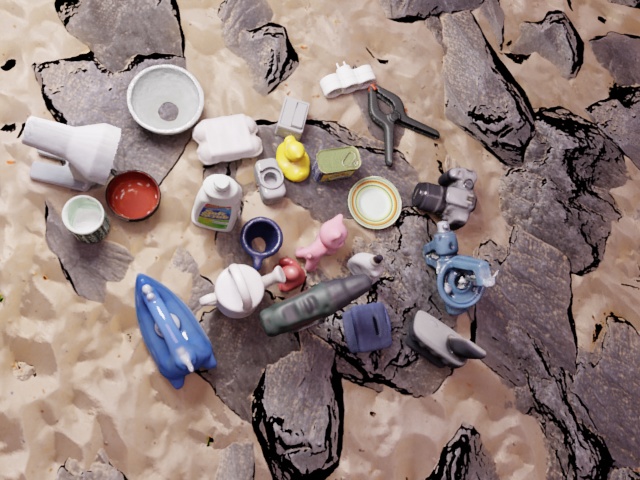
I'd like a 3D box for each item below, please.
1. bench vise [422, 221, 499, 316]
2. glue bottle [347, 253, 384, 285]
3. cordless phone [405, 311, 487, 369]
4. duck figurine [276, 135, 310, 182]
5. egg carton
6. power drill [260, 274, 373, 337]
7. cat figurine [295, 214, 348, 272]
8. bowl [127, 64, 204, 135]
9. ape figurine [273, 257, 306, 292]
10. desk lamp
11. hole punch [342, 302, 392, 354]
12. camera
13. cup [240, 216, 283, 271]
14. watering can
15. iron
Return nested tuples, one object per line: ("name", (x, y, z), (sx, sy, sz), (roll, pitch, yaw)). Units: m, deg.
("bench vise", (0.301, 0.059, 1.265), (0.122, 0.219, 0.207), (-31, 85, -16))
("glue bottle", (0.108, 0.056, 1.251), (0.037, 0.173, 0.078), (-35, 86, -17))
("cordless phone", (0.276, 0.214, 1.242), (0.147, 0.185, 0.094), (32, 73, -3))
("duck figurine", (-0.058, -0.191, 1.320), (0.077, 0.086, 0.104), (-20, 82, -15))
("egg carton", (-0.211, -0.229, 1.306), (0.150, 0.069, 0.107), (-13, 80, -14))
("power drill", (-0.017, 0.136, 1.187), (0.230, 0.208, 0.075), (-22, 82, -16))
("cat figurine", (0.012, 0.005, 1.272), (0.128, 0.117, 0.067), (-41, 87, -17))
("bowl", (-0.345, -0.305, 1.293), (0.167, 0.074, 0.167), (3, 76, -11))
("ape figurine", (-0.066, 0.076, 1.252), (0.076, 0.092, 0.078), (20, 74, -6))
("desk lamp", (-0.498, -0.173, 1.158), (0.203, 0.213, 0.118), (12, 75, -9))
("hole punch", (0.110, 0.191, 1.262), (0.101, 0.091, 0.108), (-10, 79, -13))
("camera", (0.298, -0.111, 1.367), (0.137, 0.100, 0.143), (14, 74, -8))
("cup", (-0.132, 0.017, 1.251), (0.092, 0.095, 0.118), (9, 75, -9))
("watering can", (-0.159, 0.097, 1.175), (0.173, 0.194, 0.101), (-41, 87, -17))
("iron", (-0.311, 0.167, 1.154), (0.119, 0.141, 0.258), (-31, 85, -16))
